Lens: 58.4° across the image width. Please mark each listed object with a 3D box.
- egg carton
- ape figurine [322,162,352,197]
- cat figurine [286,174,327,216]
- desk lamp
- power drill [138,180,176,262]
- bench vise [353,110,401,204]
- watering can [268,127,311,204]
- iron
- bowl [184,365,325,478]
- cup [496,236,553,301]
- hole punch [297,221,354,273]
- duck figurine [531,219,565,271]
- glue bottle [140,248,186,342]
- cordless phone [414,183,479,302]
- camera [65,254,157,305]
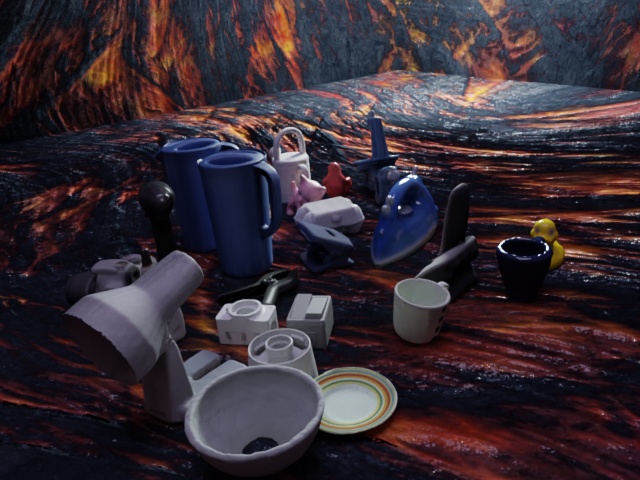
[{"bbox_3d":[0.021,-0.048,1.308,0.150,0.069,0.107,-13,25,-17],"label":"egg carton"},{"bbox_3d":[0.043,-0.165,1.541,0.077,0.092,0.076,5,26,21],"label":"ape figurine"},{"bbox_3d":[-0.036,-0.109,1.397,0.067,0.118,0.127,-19,27,-28],"label":"cat figurine"},{"bbox_3d":[-0.212,0.134,0.760,0.117,0.214,0.204,12,29,34],"label":"desk lamp"},{"bbox_3d":[-0.313,-0.023,1.146,0.076,0.209,0.229,-14,25,-20],"label":"power drill"},{"bbox_3d":[0.165,-0.215,1.471,0.122,0.220,0.206,-18,27,-27],"label":"bench vise"},{"bbox_3d":[-0.084,-0.205,1.531,0.172,0.194,0.101,12,29,34],"label":"watering can"},{"bbox_3d":[0.168,-0.057,1.208,0.118,0.141,0.259,7,26,26],"label":"iron"},{"bbox_3d":[-0.074,0.228,0.692,0.167,0.075,0.167,-4,24,2],"label":"bowl"},{"bbox_3d":[0.354,0.049,0.986,0.091,0.095,0.118,15,31,39],"label":"cup"},{"bbox_3d":[0.011,0.004,1.164,0.101,0.091,0.108,-13,25,-18],"label":"hole punch"},{"bbox_3d":[0.429,0.000,1.095,0.077,0.086,0.105,7,26,25],"label":"duck figurine"},{"bbox_3d":[-0.265,0.093,0.916,0.037,0.173,0.078,17,32,41],"label":"glue bottle"},{"bbox_3d":[0.221,0.001,1.012,0.093,0.185,0.148,11,29,33],"label":"cordless phone"},{"bbox_3d":[-0.389,0.079,1.064,0.136,0.101,0.143,0,24,13],"label":"camera"}]
